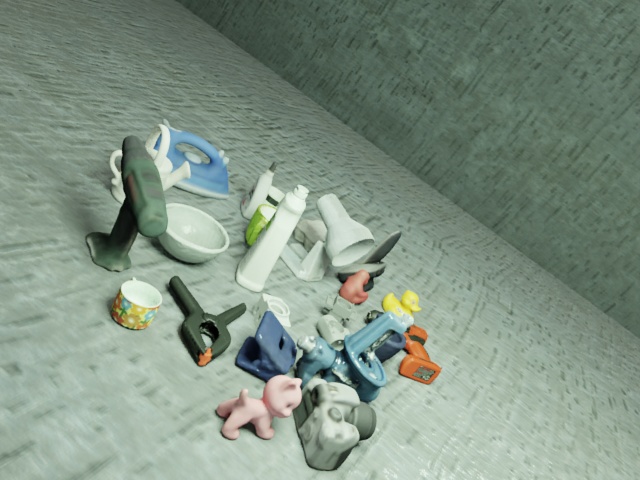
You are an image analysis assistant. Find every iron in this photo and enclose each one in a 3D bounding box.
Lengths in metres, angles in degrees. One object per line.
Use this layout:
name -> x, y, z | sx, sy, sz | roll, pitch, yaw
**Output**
iron -> -0.330, -0.211, 1.507 | 0.259, 0.141, 0.118 | 22, 25, -27

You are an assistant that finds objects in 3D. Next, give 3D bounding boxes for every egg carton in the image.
egg carton -> 0.000, 0.003, 1.615 | 0.150, 0.069, 0.108 | 46, 25, 28

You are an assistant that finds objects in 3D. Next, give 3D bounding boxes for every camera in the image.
camera -> 0.040, 0.314, 0.994 | 0.137, 0.100, 0.143 | 21, 25, -27

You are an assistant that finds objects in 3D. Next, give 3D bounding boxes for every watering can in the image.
watering can -> -0.378, -0.170, 1.289 | 0.100, 0.194, 0.173 | 45, 25, 25

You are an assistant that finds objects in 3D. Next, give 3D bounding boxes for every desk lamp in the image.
desk lamp -> 0.013, 0.005, 1.437 | 0.118, 0.213, 0.202 | 2, 38, -52

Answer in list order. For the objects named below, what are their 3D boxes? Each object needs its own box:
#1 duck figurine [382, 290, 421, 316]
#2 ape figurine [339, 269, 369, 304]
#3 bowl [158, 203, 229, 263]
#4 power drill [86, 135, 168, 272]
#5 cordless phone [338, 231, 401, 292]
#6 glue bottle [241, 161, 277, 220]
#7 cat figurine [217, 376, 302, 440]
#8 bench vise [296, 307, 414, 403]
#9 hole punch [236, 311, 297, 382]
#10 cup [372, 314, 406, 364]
duck figurine -> 0.227, 0.174, 1.551 | 0.104, 0.086, 0.078 | 43, 24, 22
ape figurine -> 0.096, 0.117, 1.482 | 0.076, 0.092, 0.077 | 14, 29, -39
bowl -> -0.285, -0.003, 1.233 | 0.168, 0.074, 0.167 | 28, 23, -13
power drill -> -0.359, -0.058, 1.070 | 0.076, 0.208, 0.229 | 10, 32, -44
cordless phone -> 0.142, 0.048, 1.562 | 0.094, 0.185, 0.148 | 39, 23, 13
glue bottle -> -0.160, -0.141, 1.552 | 0.037, 0.173, 0.078 | 20, 26, -29
cat figurine -> -0.085, 0.257, 0.919 | 0.128, 0.117, 0.067 | 14, 29, -39
bench vise -> 0.069, 0.214, 1.081 | 0.208, 0.219, 0.121 | 14, 29, -40
hole punch -> -0.087, 0.199, 1.068 | 0.101, 0.091, 0.108 | 31, 22, -6
cup -> 0.129, 0.230, 1.293 | 0.092, 0.095, 0.117 | 23, 24, -24
